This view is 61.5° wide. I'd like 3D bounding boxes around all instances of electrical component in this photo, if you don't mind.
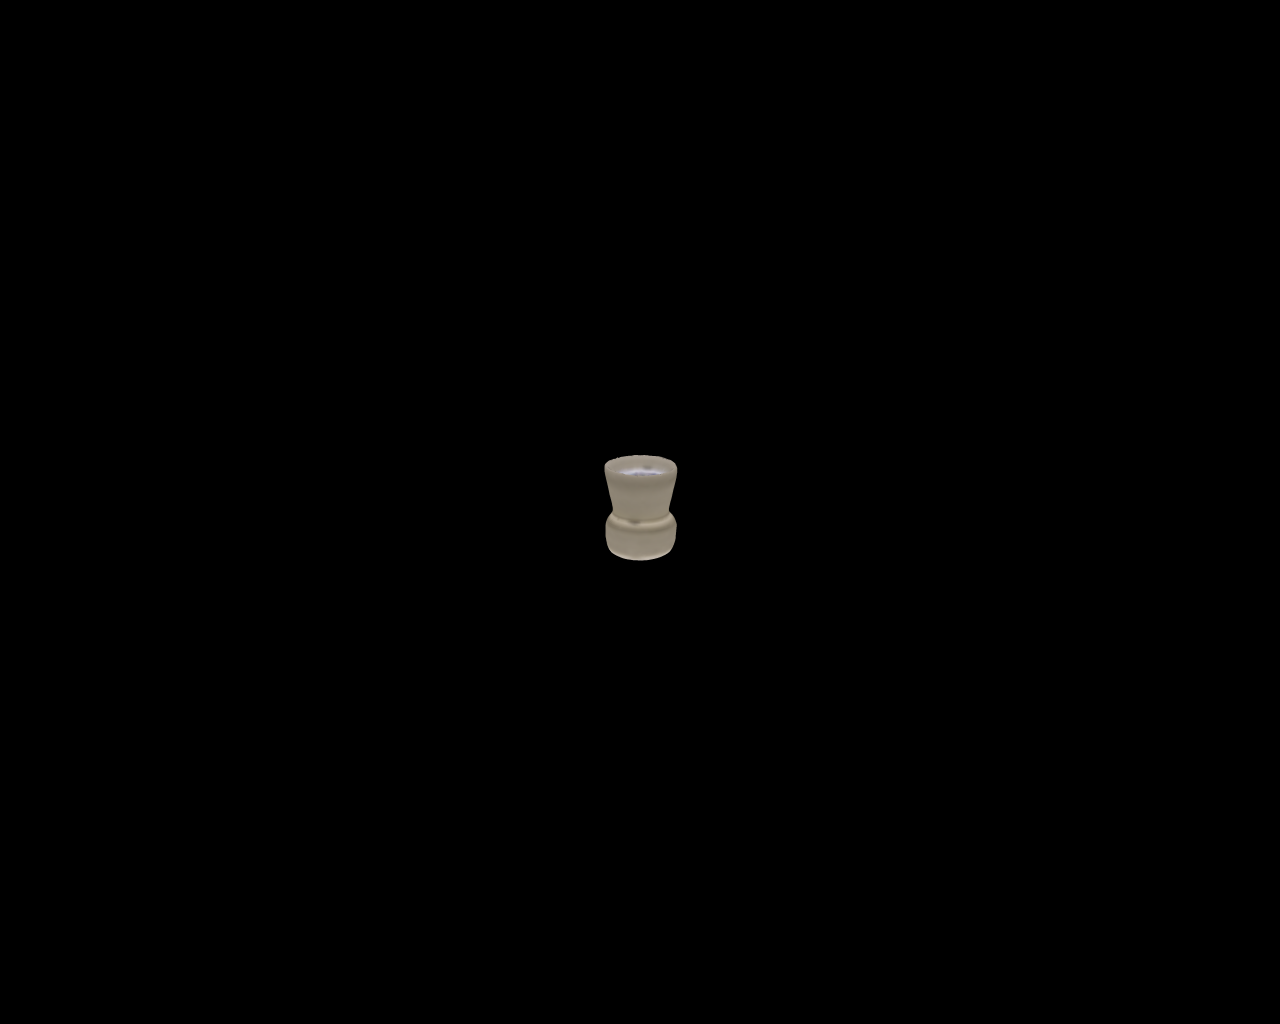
[{"bbox_3d":[0.001,-0.003,0.650,0.045,0.055,0.045,0,19,0],"label":"electrical component"}]
